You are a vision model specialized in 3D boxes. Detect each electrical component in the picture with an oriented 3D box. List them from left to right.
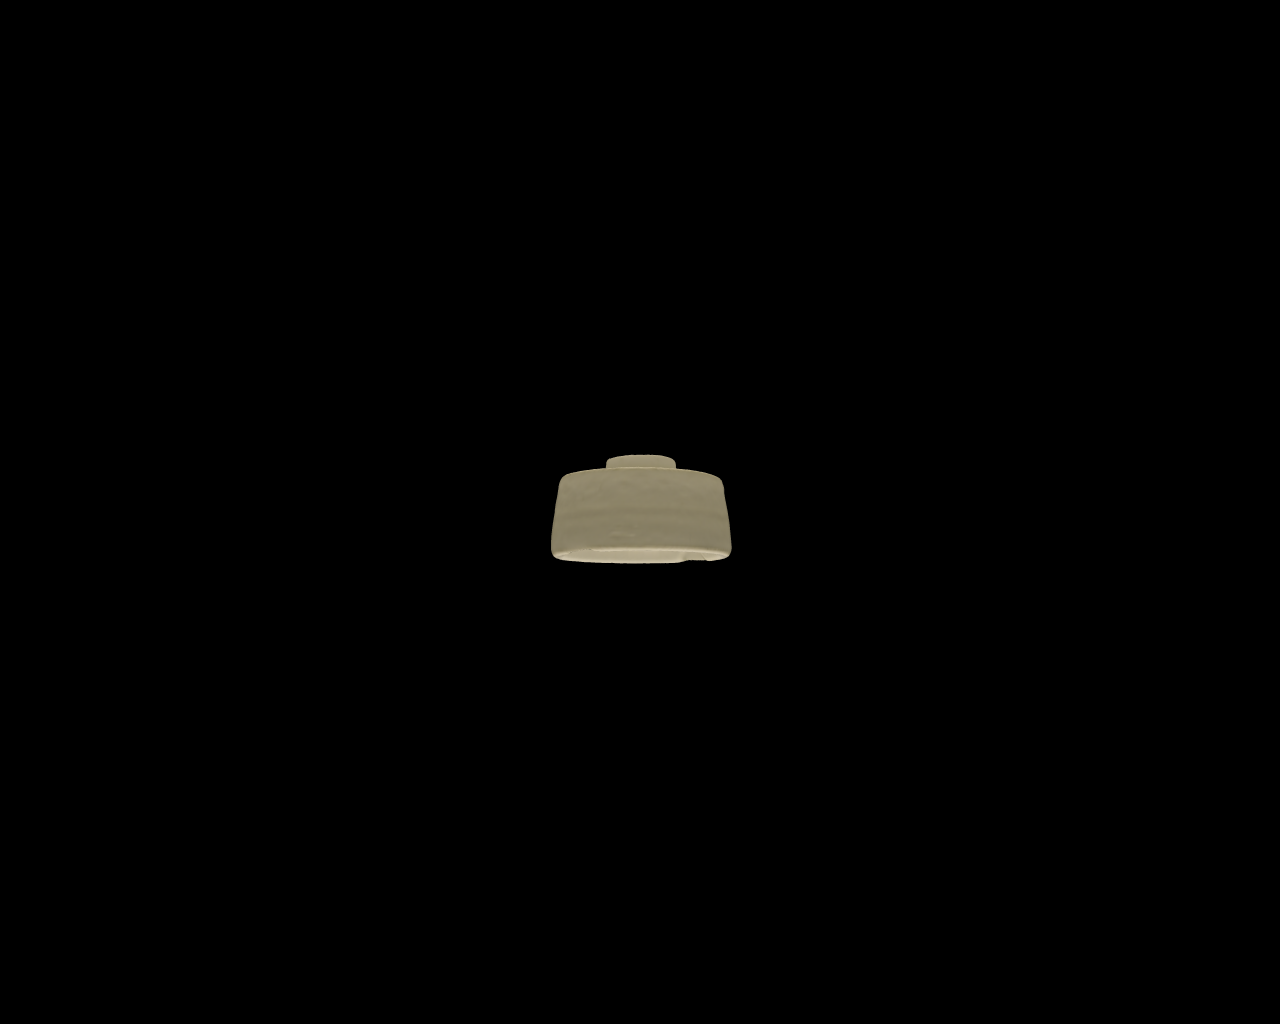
[{"bbox_3d":[0.001,-0.003,0.650,0.108,0.060,0.108,0,-7,0],"label":"electrical component"}]
